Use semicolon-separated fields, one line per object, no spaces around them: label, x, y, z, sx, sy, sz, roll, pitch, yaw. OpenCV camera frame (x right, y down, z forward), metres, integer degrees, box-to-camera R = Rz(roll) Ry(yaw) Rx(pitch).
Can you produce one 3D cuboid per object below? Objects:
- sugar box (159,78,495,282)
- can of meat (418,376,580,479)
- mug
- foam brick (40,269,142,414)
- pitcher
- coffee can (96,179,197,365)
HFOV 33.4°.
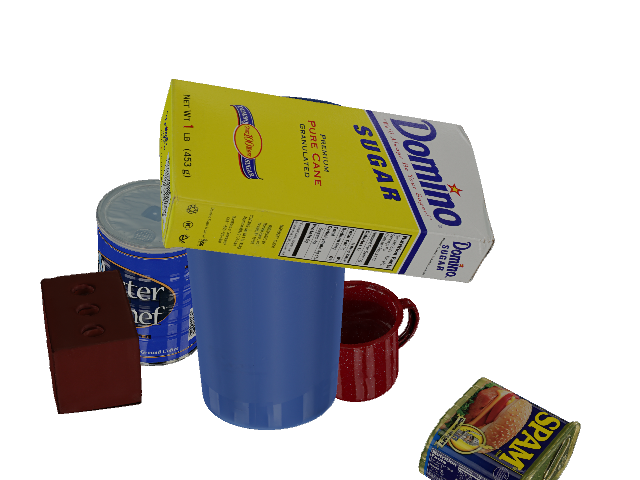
sugar box;0.002;-0.032;0.586;0.176;0.093;0.048;5;-41;-14
can of meat;0.136;0.160;0.815;0.084;0.057;0.101;27;40;28
mug;0.043;0.094;1.017;0.117;0.081;0.093;-24;42;-22
foam brick;-0.145;0.063;0.671;0.053;0.051;0.078;-7;34;-18
pitcher;-0.037;0.012;0.824;0.149;0.243;0.145;-10;23;-24
coffee can;-0.153;0.030;0.981;0.102;0.140;0.103;5;37;-4
